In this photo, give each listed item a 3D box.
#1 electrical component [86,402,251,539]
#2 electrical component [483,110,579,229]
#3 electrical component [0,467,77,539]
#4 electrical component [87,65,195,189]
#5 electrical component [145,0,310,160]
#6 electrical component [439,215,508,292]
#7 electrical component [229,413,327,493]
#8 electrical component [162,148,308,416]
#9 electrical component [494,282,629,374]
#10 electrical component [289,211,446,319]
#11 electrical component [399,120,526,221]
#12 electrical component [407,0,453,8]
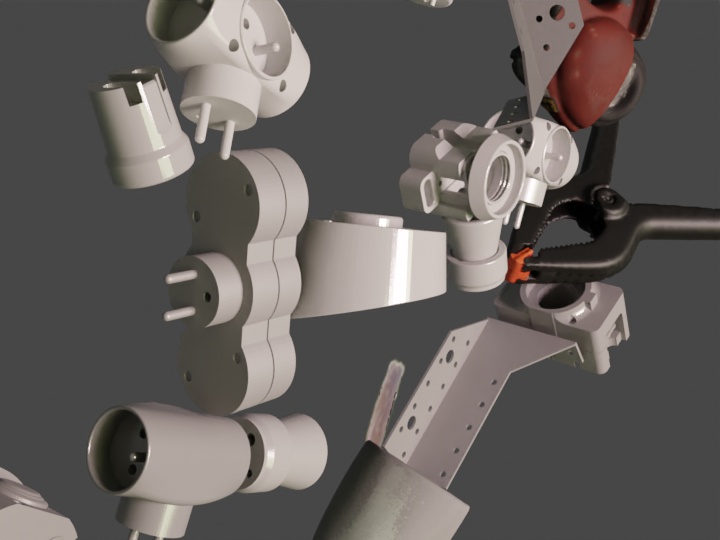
[{"bbox_3d":[-0.102,0.111,0.551,0.077,0.044,0.079,19,88,-55],"label":"electrical component"},{"bbox_3d":[0.120,-0.070,0.784,0.077,0.044,0.079,13,92,-55],"label":"electrical component"},{"bbox_3d":[-0.167,0.127,0.464,0.080,0.051,0.080,-24,121,-47],"label":"electrical component"},{"bbox_3d":[-0.101,-0.066,0.492,0.040,0.040,0.046,-38,125,-40],"label":"electrical component"},{"bbox_3d":[-0.064,-0.093,0.516,0.077,0.044,0.079,33,59,-53],"label":"electrical component"},{"bbox_3d":[0.079,-0.019,0.748,0.045,0.045,0.055,-37,131,-40],"label":"electrical component"},{"bbox_3d":[-0.052,0.104,0.616,0.055,0.045,0.045,12,93,-54],"label":"electrical component"},{"bbox_3d":[-0.072,0.008,0.546,0.074,0.052,0.138,-13,113,-51],"label":"electrical component"},{"bbox_3d":[0.155,0.034,0.831,0.050,0.089,0.055,-49,138,-31],"label":"electrical component"},{"bbox_3d":[0.000,0.000,0.606,0.099,0.099,0.064,2,95,-54],"label":"electrical component"},{"bbox_3d":[0.072,-0.064,0.710,0.078,0.057,0.058,-43,134,-36],"label":"electrical component"},{"bbox_3d":[0.045,-0.193,0.639,0.040,0.040,0.078,23,84,-54],"label":"electrical component"}]
